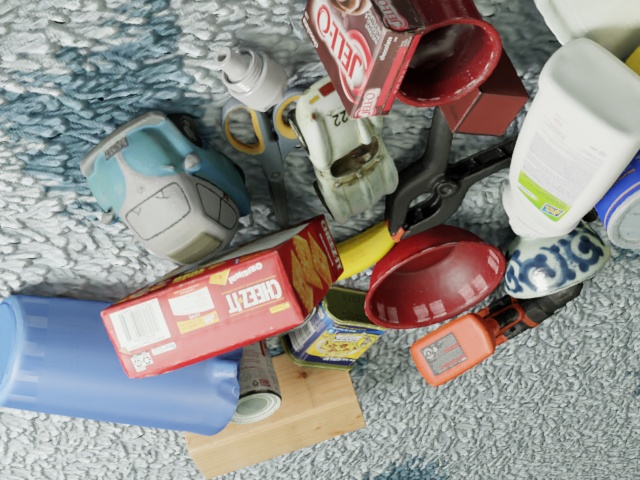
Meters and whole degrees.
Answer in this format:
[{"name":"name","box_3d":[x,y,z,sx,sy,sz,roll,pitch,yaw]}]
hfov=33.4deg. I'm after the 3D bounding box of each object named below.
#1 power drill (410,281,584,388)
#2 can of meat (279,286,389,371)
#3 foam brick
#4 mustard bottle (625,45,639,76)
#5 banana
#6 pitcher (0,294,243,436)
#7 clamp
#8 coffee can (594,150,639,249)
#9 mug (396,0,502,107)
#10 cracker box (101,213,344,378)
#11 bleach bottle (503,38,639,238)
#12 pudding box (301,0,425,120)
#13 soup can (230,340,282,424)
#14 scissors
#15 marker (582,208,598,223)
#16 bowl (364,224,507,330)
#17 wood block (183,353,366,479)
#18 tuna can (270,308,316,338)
[{"name":"power drill","box_3d":[0.203,0.099,1.235,0.185,0.057,0.187,-38,167,34]},{"name":"can of meat","box_3d":[0.019,0.100,1.210,0.101,0.057,0.084,11,134,-38]},{"name":"foam brick","box_3d":[0.133,-0.134,0.916,0.051,0.078,0.053,0,143,-28]},{"name":"mustard bottle","box_3d":[0.303,-0.145,0.890,0.096,0.058,0.192,-1,142,-27]},{"name":"banana","box_3d":[0.001,0.016,1.105,0.197,0.037,0.069,-19,118,-4]},{"name":"pitcher","box_3d":[-0.212,0.125,1.083,0.242,0.145,0.149,11,124,-32]},{"name":"clamp","box_3d":[0.113,-0.068,1.025,0.120,0.039,0.172,33,117,-31]},{"name":"coffee can","box_3d":[0.295,-0.077,1.019,0.102,0.140,0.103,-13,146,-9]},{"name":"mug","box_3d":[0.087,-0.160,0.854,0.093,0.081,0.117,-18,146,-1]},{"name":"cracker box","box_3d":[-0.077,0.047,0.961,0.164,0.072,0.213,-20,-175,13]},{"name":"bleach bottle","box_3d":[0.212,-0.070,0.957,0.068,0.102,0.251,-44,168,-21]},{"name":"pudding box","box_3d":[0.029,-0.161,0.796,0.039,0.113,0.090,-6,144,-24]},{"name":"soup can","box_3d":[-0.086,0.143,1.177,0.068,0.102,0.068,-13,145,-9]},{"name":"scissors","box_3d":[-0.027,-0.075,0.976,0.096,0.016,0.201,-24,146,7]},{"name":"marker","box_3d":[0.283,-0.051,1.157,0.020,0.020,0.121,-27,146,11]},{"name":"bowl","box_3d":[0.118,0.031,1.161,0.162,0.055,0.162,-13,146,-9]},{"name":"wood block","box_3d":[-0.059,0.203,1.286,0.206,0.091,0.090,-18,146,0]},{"name":"tuna can","box_3d":[-0.049,0.070,1.152,0.086,0.034,0.086,-12,147,-8]}]
